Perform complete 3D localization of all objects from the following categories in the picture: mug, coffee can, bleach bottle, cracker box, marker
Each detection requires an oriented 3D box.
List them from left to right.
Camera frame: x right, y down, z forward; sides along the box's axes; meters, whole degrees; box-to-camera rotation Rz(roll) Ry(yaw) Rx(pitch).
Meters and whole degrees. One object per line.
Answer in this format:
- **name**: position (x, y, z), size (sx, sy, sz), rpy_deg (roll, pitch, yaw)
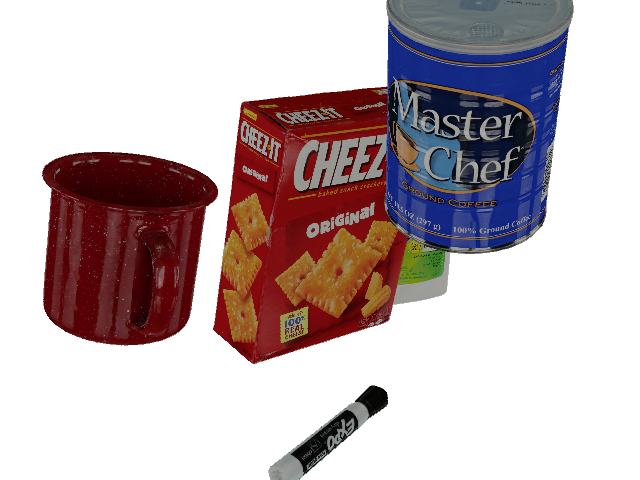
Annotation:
- **mug**: position (-0.101, 0.009, 0.572), size (0.093, 0.081, 0.117), rpy_deg (-2, 24, -31)
- **cracker box**: position (0.003, -0.015, 0.914), size (0.163, 0.214, 0.072), rpy_deg (-12, 34, -38)
- **marker**: position (0.009, 0.135, 0.749), size (0.020, 0.020, 0.120), rpy_deg (0, 22, 42)
- **bleach bottle**: position (0.102, -0.058, 1.196), size (0.102, 0.251, 0.068), rpy_deg (-8, 22, -26)
- **coffee can**: position (0.090, -0.078, 0.632), size (0.103, 0.140, 0.103), rpy_deg (-1, 38, 1)
